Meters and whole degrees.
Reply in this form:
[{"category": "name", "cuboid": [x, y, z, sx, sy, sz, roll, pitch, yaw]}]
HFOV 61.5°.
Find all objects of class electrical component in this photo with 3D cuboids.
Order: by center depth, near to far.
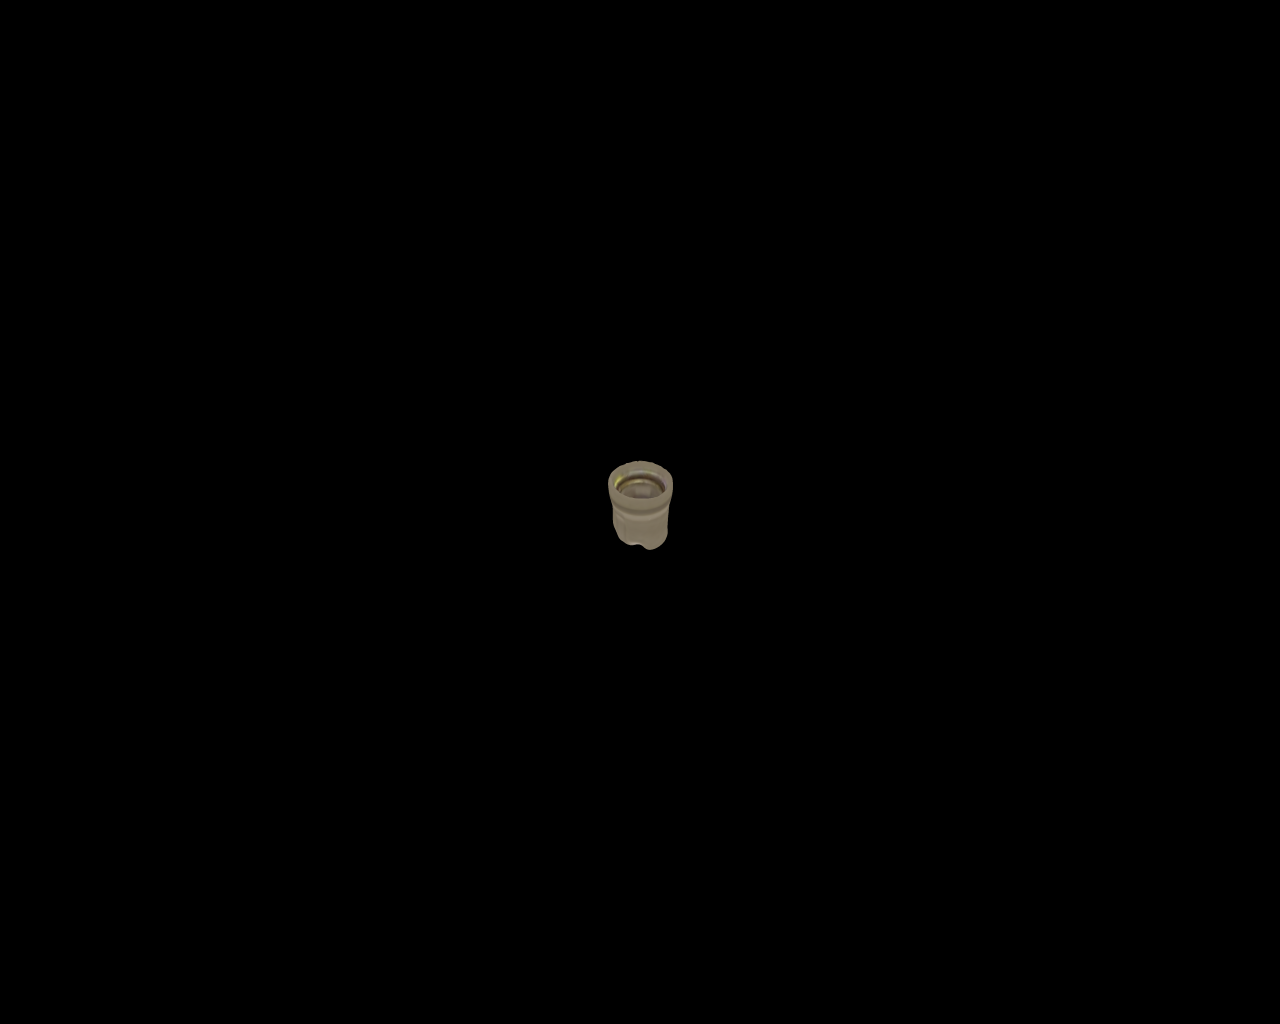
[{"category": "electrical component", "cuboid": [0.001, -0.003, 0.650, 0.040, 0.046, 0.040, 0, 40, 0]}]
